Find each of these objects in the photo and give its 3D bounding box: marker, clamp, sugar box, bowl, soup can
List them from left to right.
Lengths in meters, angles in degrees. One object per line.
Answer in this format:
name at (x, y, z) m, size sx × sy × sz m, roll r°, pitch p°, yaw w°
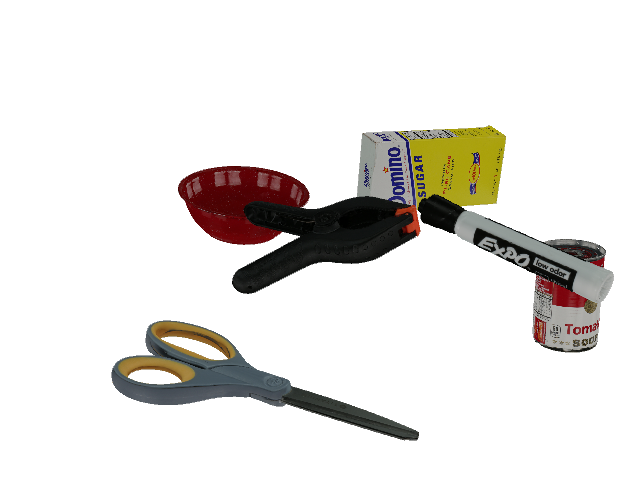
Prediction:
bowl at (-0.096, -0.038, 1.317) m, size 0.162 × 0.055 × 0.162 m, roll 4°, pitch 25°, yaw -2°
clamp at (0.000, 0.001, 0.950) m, size 0.172 × 0.039 × 0.120 m, roll -5°, pitch 43°, yaw 18°
sugar box at (0.134, -0.086, 1.295) m, size 0.176 × 0.093 × 0.048 m, roll -7°, pitch 26°, yaw -22°
marker at (0.107, 0.002, 0.603) m, size 0.121 × 0.020 × 0.020 m, roll 27°, pitch 14°, yaw 30°
soup can at (0.256, 0.057, 1.104) m, size 0.068 × 0.102 × 0.068 m, roll 0°, pitch 17°, yaw 0°

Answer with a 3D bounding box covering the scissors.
scissors at (-0.047, 0.097, 0.662) m, size 0.202 × 0.016 × 0.096 m, roll 23°, pitch 30°, yaw 35°
